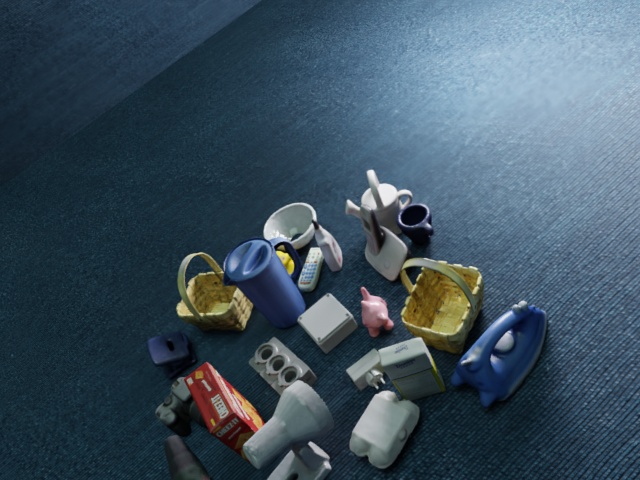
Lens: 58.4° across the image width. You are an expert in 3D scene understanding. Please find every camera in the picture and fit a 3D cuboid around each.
[{"bbox_3d":[-0.308,0.403,1.377,0.136,0.101,0.143,24,65,41],"label":"camera"}]

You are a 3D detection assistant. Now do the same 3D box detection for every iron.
[{"bbox_3d":[0.373,0.204,1.165,0.258,0.142,0.118,-45,45,-16],"label":"iron"}]

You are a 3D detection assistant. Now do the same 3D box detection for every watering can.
[{"bbox_3d":[0.155,-0.100,1.528,0.173,0.195,0.100,-32,43,-2],"label":"watering can"}]

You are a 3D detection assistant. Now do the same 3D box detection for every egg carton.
[{"bbox_3d":[0.134,0.388,1.175,0.107,0.070,0.150,16,60,38],"label":"egg carton"}]

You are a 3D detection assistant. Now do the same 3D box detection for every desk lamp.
[{"bbox_3d":[-0.054,0.412,1.148,0.117,0.214,0.203,26,66,42],"label":"desk lamp"}]

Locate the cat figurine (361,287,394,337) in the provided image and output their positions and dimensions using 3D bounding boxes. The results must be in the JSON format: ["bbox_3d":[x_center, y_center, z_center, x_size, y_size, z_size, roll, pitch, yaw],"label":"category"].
[{"bbox_3d":[0.125,0.166,1.352,0.067,0.118,0.127,-26,43,5],"label":"cat figurine"}]

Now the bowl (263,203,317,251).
[{"bbox_3d":[-0.076,-0.025,1.672,0.167,0.075,0.167,-15,45,16],"label":"bowl"}]

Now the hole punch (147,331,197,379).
[{"bbox_3d":[-0.398,0.296,1.534,0.101,0.091,0.108,-35,43,-5],"label":"hole punch"}]

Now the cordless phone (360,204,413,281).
[{"bbox_3d":[0.156,0.003,1.438,0.094,0.186,0.147,-39,44,-10],"label":"cordless phone"}]

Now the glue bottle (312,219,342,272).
[{"bbox_3d":[0.014,0.005,1.522,0.037,0.174,0.078,-18,44,13],"label":"glue bottle"}]

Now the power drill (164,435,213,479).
[{"bbox_3d":[-0.220,0.516,1.145,0.076,0.209,0.228,-37,43,-8],"label":"power drill"}]

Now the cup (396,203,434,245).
[{"bbox_3d":[0.260,-0.027,1.476,0.092,0.095,0.117,-38,43,-9],"label":"cup"}]

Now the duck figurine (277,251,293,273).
[{"bbox_3d":[-0.112,0.070,1.594,0.104,0.086,0.077,-28,43,3],"label":"duck figurine"}]
